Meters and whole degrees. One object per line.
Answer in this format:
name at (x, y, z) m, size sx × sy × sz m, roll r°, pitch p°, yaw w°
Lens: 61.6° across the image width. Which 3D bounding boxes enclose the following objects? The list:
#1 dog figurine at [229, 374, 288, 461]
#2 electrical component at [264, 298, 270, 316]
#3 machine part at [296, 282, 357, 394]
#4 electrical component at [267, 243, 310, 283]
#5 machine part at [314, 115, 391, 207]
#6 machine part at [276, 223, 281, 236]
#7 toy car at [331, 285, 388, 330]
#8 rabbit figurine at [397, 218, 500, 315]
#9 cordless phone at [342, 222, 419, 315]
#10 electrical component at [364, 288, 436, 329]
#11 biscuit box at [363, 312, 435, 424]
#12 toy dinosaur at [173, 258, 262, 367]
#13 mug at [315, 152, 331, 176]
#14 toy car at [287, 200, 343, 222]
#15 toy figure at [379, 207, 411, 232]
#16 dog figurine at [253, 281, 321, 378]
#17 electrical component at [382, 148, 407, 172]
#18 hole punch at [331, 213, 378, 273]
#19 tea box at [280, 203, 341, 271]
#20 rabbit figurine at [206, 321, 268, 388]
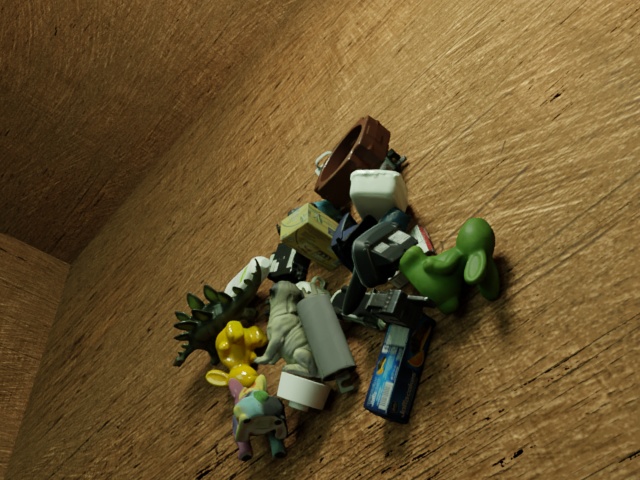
dog figurine at (-0.146, 0.359, 1.178) m, size 0.219 × 0.108 × 0.191 m, roll -120°, pitch 28°, yaw -56°
electrical component at (-0.114, 0.164, 1.433) m, size 0.094 × 0.021 × 0.063 m, roll -32°, pitch 39°, yaw 33°
machine part at (0.011, 0.201, 1.118) m, size 0.079 × 0.079 × 0.243 m, roll -36°, pitch 62°, yaw 29°
electrical component at (-0.086, 0.062, 1.457) m, size 0.134 × 0.058 × 0.115 m, roll -13°, pitch 49°, yaw 49°
machine part at (0.083, -0.193, 1.336) m, size 0.201 × 0.087 × 0.201 m, roll -41°, pitch 21°, yaw 40°
machine part at (-0.056, -0.050, 1.500) m, size 0.139 × 0.039 × 0.084 m, roll -28°, pitch 37°, yaw -12°
toy car at (0.091, 0.144, 1.144) m, size 0.202 × 0.056 × 0.073 m, roll 4°, pitch 58°, yaw 54°
rabbit figurine at (0.248, 0.038, 0.963) m, size 0.170 × 0.121 × 0.159 m, roll -50°, pitch 38°, yaw 14°
cordless phone at (0.109, 0.065, 1.073) m, size 0.089 × 0.146 × 0.184 m, roll 34°, pitch 129°, yaw 22°
electrical component at (0.147, 0.123, 0.951) m, size 0.119 × 0.074 × 0.048 m, roll 3°, pitch 63°, yaw 49°
biscuit box at (0.147, 0.226, 0.982) m, size 0.059 × 0.062 × 0.202 m, roll -5°, pitch 57°, yaw 51°
toy dinosaur at (-0.271, 0.210, 1.438) m, size 0.471 × 0.198 × 0.105 m, roll -42°, pitch 37°, yaw 24°
mug at (0.044, -0.201, 1.484) m, size 0.107 × 0.109 × 0.081 m, roll -38°, pitch 25°, yaw 4°
toy car at (-0.004, -0.048, 1.396) m, size 0.109 × 0.161 × 0.103 m, roll -19°, pitch 91°, yaw 38°
toy figure at (0.133, 0.003, 1.142) m, size 0.154 × 0.057 × 0.064 m, roll -54°, pitch 20°, yaw 8°
dog figurine at (-0.046, 0.195, 1.186) m, size 0.121 × 0.172 × 0.190 m, roll 90°, pitch -165°, yaw -80°
electrical component at (0.166, -0.186, 1.360) m, size 0.102 × 0.045 × 0.078 m, roll -50°, pitch 60°, yaw 15°
hole punch at (0.084, 0.010, 1.210) m, size 0.116 × 0.142 × 0.092 m, roll -49°, pitch 31°, yaw -15°
tea box at (-0.003, -0.004, 1.296) m, size 0.098 × 0.169 × 0.068 m, roll -32°, pitch 38°, yaw 31°
rabbit figurine at (-0.210, 0.311, 1.346) m, size 0.162 × 0.121 × 0.173 m, roll -37°, pitch 54°, yaw 16°
